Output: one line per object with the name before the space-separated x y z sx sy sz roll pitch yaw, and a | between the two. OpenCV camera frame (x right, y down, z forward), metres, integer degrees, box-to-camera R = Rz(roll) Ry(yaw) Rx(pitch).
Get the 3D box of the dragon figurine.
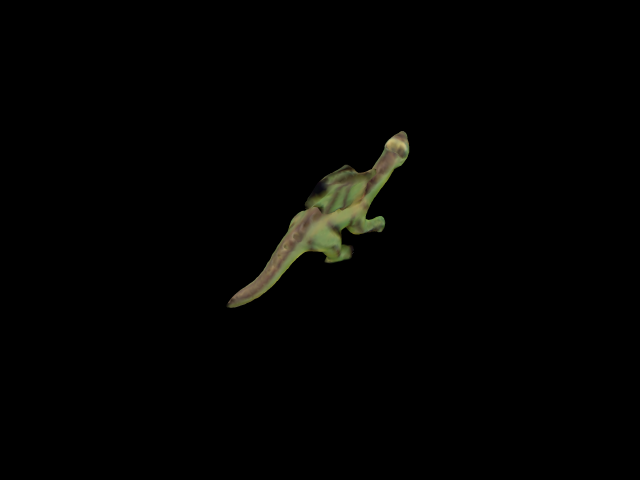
dragon figurine | 0.003 -0.043 0.850 0.414 0.123 0.238 -39 -20 -18
